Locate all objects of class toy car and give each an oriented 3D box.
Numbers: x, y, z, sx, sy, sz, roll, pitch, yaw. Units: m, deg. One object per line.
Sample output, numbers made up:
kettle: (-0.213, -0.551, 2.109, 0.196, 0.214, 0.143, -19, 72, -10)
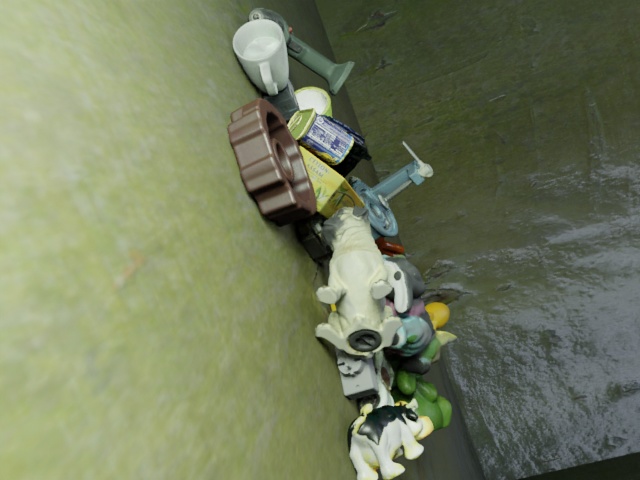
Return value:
toy car: (0.099, 0.253, 0.913, 0.202, 0.056, 0.073, -87, 156, -61)

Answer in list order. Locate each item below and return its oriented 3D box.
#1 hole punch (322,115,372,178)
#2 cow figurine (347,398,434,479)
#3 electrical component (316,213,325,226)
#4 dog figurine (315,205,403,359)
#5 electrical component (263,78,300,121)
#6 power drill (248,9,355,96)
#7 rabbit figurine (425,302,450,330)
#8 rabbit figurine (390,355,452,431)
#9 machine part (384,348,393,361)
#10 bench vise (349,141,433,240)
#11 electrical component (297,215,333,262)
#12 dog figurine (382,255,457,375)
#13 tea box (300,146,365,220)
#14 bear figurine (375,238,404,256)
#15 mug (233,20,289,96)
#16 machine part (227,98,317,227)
hole punch: (0.012, -0.173, 0.991, 0.142, 0.116, 0.092, 27, 34, -33)
cow figurine: (0.101, 0.271, 0.774, 0.167, 0.068, 0.098, -12, 75, -56)
electrical component: (0.008, -0.026, 1.020, 0.063, 0.021, 0.094, -74, 143, -71)
dog figurine: (0.057, 0.060, 0.812, 0.191, 0.121, 0.172, -87, 179, -55)
electrical component: (-0.070, -0.247, 0.960, 0.074, 0.048, 0.119, 54, 19, -53)
power drill: (-0.038, -0.362, 1.038, 0.207, 0.086, 0.232, 26, 12, -6)
rabbit figurine: (0.253, 0.205, 1.399, 0.162, 0.173, 0.121, -16, 91, -82)
rabbit figurine: (0.166, 0.279, 1.039, 0.159, 0.121, 0.170, 15, 70, -50)
machine part: (0.175, 0.287, 1.149, 0.079, 0.079, 0.243, -81, 149, -65)
bench vise: (0.116, -0.081, 1.047, 0.128, 0.240, 0.224, 44, 29, -16)
electrical component: (-0.002, -0.004, 0.884, 0.078, 0.045, 0.102, -93, 160, -47)
dog figurine: (0.159, 0.134, 0.938, 0.219, 0.109, 0.191, 22, 72, -49)
tea box: (0.006, -0.079, 0.895, 0.098, 0.068, 0.169, 38, 1, 17)
bear figurine: (0.130, 0.037, 1.241, 0.195, 0.120, 0.132, 42, 35, -63)
mug: (-0.084, -0.281, 0.873, 0.107, 0.081, 0.109, 64, 6, -67)
machine part: (-0.065, -0.105, 0.742, 0.179, 0.056, 0.179, -21, 90, -77)
